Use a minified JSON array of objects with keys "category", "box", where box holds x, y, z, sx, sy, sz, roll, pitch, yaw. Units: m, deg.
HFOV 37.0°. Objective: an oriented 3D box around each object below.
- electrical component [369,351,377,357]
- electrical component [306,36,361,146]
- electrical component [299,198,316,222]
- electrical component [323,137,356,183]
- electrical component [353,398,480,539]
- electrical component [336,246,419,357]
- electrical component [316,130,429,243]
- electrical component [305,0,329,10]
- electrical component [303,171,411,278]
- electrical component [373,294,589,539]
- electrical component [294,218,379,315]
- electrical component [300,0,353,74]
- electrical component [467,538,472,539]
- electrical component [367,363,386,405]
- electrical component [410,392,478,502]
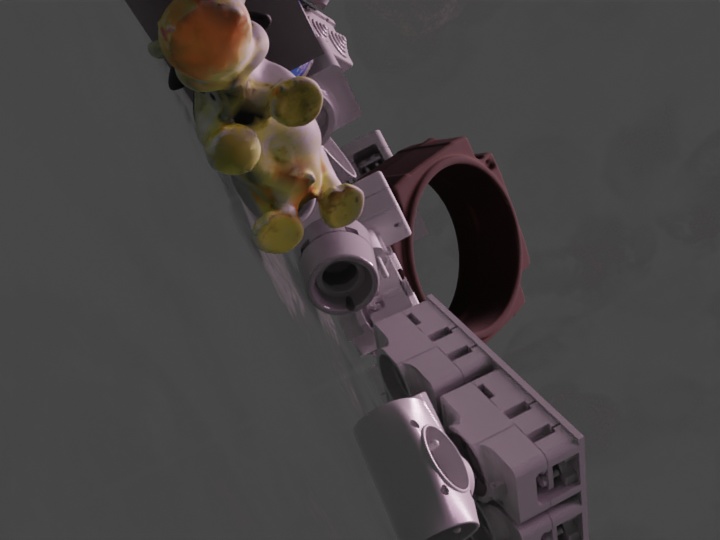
[{"category":"electrical component","box":[0.020,0.040,0.959,0.057,0.058,0.078,61,2,19]},{"category":"electrical component","box":[-0.051,-0.119,0.776,0.050,0.089,0.055,61,4,-41]},{"category":"electrical component","box":[-0.049,-0.047,0.691,0.040,0.040,0.046,63,-3,-2]},{"category":"electrical component","box":[-0.053,-0.106,0.876,0.099,0.064,0.099,63,3,-6]},{"category":"electrical component","box":[0.040,0.118,0.605,0.079,0.044,0.077,26,34,-55]},{"category":"electrical component","box":[0.000,0.000,0.888,0.121,0.063,0.078,65,3,25]},{"category":"electrical component","box":[0.003,-0.076,1.212,0.060,0.105,0.186,64,3,24]},{"category":"electrical component","box":[-0.097,-0.290,0.886,0.186,0.060,0.105,29,10,-11]},{"category":"electrical component","box":[-0.002,-0.019,0.820,0.075,0.083,0.047,65,3,32]},{"category":"electrical component","box":[0.077,0.114,0.753,0.186,0.060,0.105,45,-28,50]},{"category":"electrical component","box":[-0.015,-0.002,0.738,0.047,0.055,0.055,-107,170,-55]},{"category":"electrical component","box":[-0.063,-0.178,0.914,0.048,0.100,0.100,63,18,12]},{"category":"electrical component","box":[0.089,0.212,0.767,0.062,0.048,0.048,-100,165,-56]},{"category":"electrical component","box":[0.045,0.097,0.910,0.059,0.054,0.095,64,3,5]},{"category":"electrical component","box":[0.038,0.120,0.676,0.077,0.043,0.079,64,3,9]}]
